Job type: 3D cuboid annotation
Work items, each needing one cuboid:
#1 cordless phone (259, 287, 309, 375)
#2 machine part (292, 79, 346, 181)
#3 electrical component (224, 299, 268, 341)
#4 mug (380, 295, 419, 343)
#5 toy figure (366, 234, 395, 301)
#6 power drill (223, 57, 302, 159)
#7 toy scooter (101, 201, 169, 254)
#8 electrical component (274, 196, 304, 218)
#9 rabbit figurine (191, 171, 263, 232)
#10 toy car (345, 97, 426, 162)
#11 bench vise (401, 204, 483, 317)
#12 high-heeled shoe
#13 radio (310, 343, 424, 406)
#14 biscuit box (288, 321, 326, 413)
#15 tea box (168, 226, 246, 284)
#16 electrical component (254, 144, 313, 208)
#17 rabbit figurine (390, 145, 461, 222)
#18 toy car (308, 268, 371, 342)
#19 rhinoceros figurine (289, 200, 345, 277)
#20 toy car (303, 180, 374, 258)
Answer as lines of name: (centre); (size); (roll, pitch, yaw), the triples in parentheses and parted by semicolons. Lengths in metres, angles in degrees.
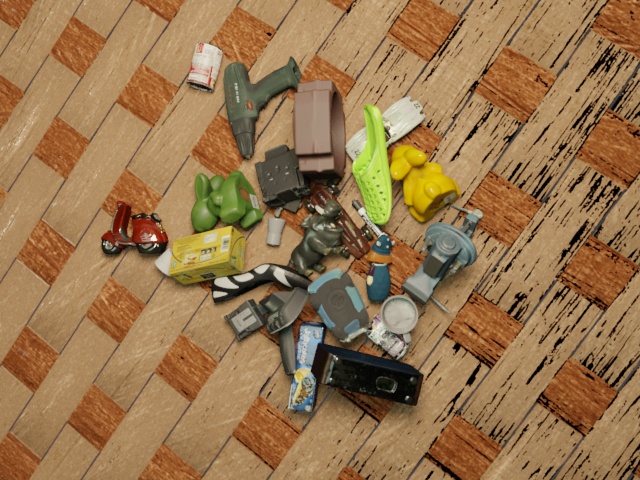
cordless phone: (-0.071, 0.209, 1.208); (0.089, 0.146, 0.184); (-3, 74, -25)
machine part: (0.001, -0.239, 1.198); (0.087, 0.201, 0.201); (-3, 88, 12)
electrical component: (-0.161, 0.181, 1.290); (0.119, 0.047, 0.075); (-31, 84, 9)
mug: (0.184, 0.170, 1.200); (0.081, 0.107, 0.109); (-25, 88, 9)
toy figure: (0.136, 0.062, 1.234); (0.058, 0.064, 0.154); (4, 90, 24)
power drill: (-0.127, -0.332, 1.291); (0.207, 0.086, 0.232); (-21, 82, 16)
toy scooter: (-0.462, -0.032, 1.337); (0.184, 0.075, 0.135); (0, 87, 14)
electrical component: (-0.073, -0.092, 1.294); (0.063, 0.021, 0.094); (24, 85, 9)
rabbit figurine: (-0.248, -0.086, 1.283); (0.170, 0.121, 0.159); (-24, 80, 23)
toy car: (0.151, -0.251, 1.245); (0.202, 0.056, 0.073); (-37, 83, 7)
bench vise: (0.281, 0.027, 1.172); (0.129, 0.223, 0.240); (31, 60, 25)
high-heeled shoe: (-0.140, 0.118, 1.273); (0.249, 0.086, 0.145); (21, 93, 15)
radio: (0.103, 0.291, 1.170); (0.230, 0.131, 0.073); (14, 88, -8)
biscuit box: (-0.028, 0.293, 1.255); (0.059, 0.063, 0.202); (7, 90, 8)
tea box: (-0.266, 0.038, 1.270); (0.170, 0.068, 0.098); (-12, 57, 23)
electrical component: (-0.089, -0.155, 1.267); (0.115, 0.058, 0.134); (-20, 68, 12)
rabbit figurine: (0.211, -0.143, 1.198); (0.122, 0.162, 0.173); (-37, 65, 19)
toy car: (0.053, 0.151, 1.224); (0.109, 0.103, 0.162); (-35, 73, 4)
rhinoceros figurine: (-0.003, -0.004, 1.226); (0.112, 0.073, 0.190); (47, 123, 23)
toy car: (0.043, -0.048, 1.261); (0.089, 0.053, 0.202); (-36, 82, 4)
